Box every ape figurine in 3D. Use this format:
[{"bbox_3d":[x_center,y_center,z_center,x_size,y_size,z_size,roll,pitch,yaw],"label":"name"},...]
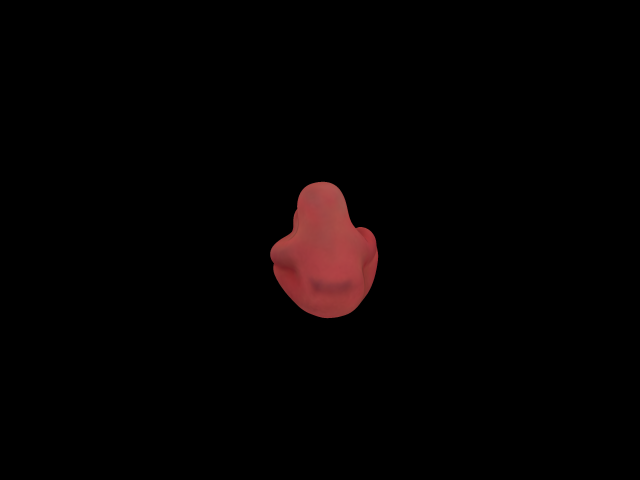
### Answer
[{"bbox_3d":[0.004,0.001,0.400,0.078,0.092,0.076,0,32,0],"label":"ape figurine"}]
